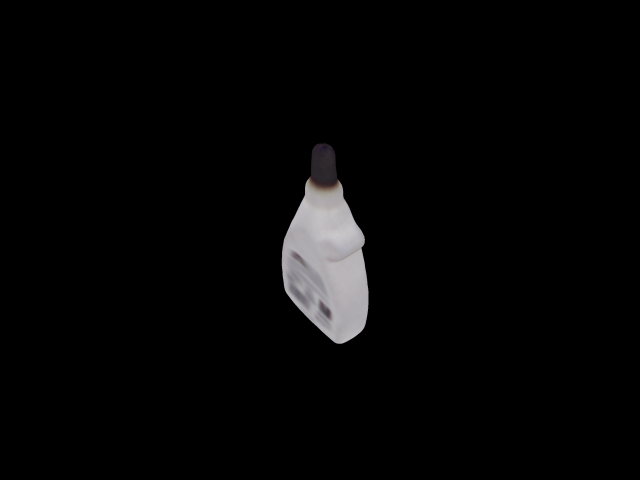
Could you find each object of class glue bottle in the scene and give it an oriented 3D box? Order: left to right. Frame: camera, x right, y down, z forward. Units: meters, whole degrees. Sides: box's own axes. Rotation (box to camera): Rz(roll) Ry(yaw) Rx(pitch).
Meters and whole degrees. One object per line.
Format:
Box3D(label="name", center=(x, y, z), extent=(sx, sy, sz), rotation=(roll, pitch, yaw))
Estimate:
Box3D(label="glue bottle", center=(0.004, 0.001, 0.400), extent=(0.037, 0.173, 0.078), rotation=(-33, 58, -23))
